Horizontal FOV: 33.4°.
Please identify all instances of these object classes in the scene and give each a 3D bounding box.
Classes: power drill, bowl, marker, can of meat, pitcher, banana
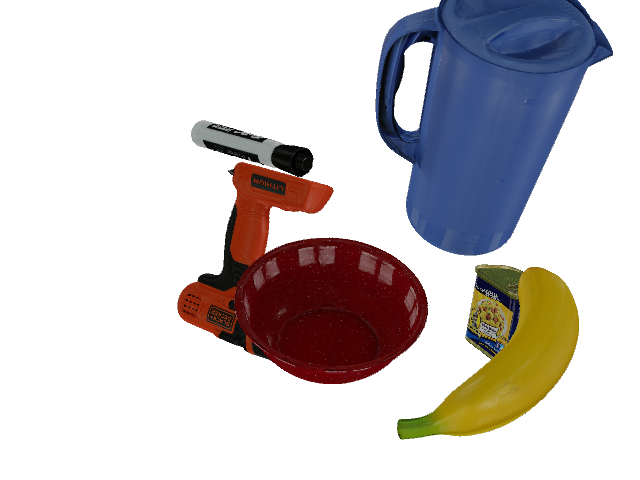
[{"bbox_3d":[-0.050,0.024,1.089,0.185,0.188,0.057,19,3,28],"label":"power drill"},{"bbox_3d":[0.008,0.069,0.904,0.162,0.055,0.162,1,41,-1],"label":"bowl"},{"bbox_3d":[-0.046,-0.062,0.711,0.020,0.020,0.121,0,14,-40],"label":"marker"},{"bbox_3d":[0.202,0.082,1.147,0.057,0.084,0.102,2,17,-23],"label":"can of meat"},{"bbox_3d":[0.137,-0.103,0.946,0.149,0.243,0.144,38,53,24],"label":"pitcher"},{"bbox_3d":[0.121,0.064,0.653,0.070,0.037,0.197,13,31,30],"label":"banana"}]
